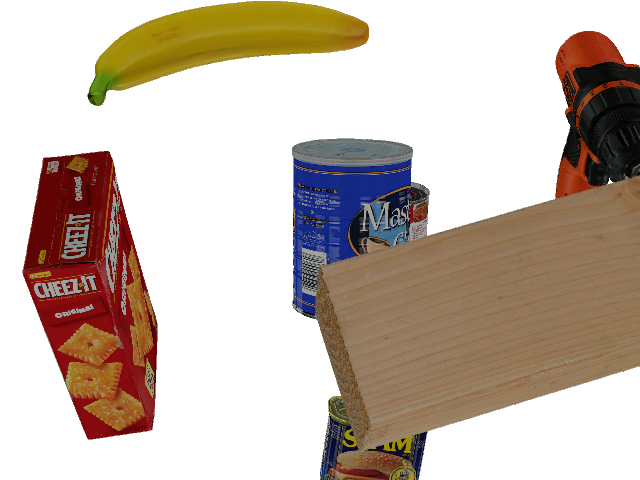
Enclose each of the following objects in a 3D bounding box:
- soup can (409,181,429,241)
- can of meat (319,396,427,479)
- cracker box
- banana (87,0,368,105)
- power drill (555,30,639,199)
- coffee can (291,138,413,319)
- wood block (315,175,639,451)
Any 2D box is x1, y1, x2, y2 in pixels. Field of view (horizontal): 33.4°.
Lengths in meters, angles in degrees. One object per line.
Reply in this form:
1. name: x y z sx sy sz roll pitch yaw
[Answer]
1. soup can: 0.084 -0.008 1.184 0.068 0.102 0.068 1 24 -1
2. can of meat: 0.052 0.207 1.056 0.102 0.084 0.057 7 16 -4
3. cracker box: -0.204 0.051 0.983 0.072 0.214 0.164 -8 40 -1
4. banana: -0.067 -0.129 0.710 0.197 0.070 0.037 -18 -37 -19
5. power drill: 0.202 -0.037 0.780 0.057 0.188 0.184 2 35 0
6. coffee can: 0.027 -0.011 0.919 0.103 0.140 0.103 0 14 0
7. wood block: 0.108 0.040 0.597 0.206 0.091 0.090 -16 -19 -7
